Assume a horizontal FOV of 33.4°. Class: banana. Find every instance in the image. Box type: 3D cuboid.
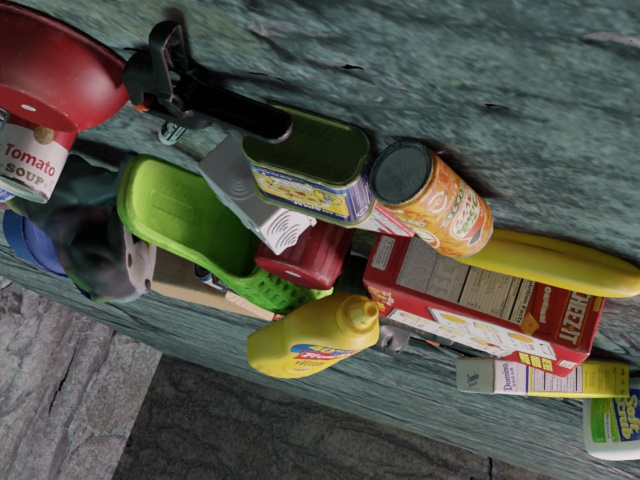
[{"bbox_3d":[0.183,0.020,0.891,0.198,0.037,0.069,15,166,25],"label":"banana"}]

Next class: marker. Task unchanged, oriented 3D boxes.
[{"bbox_3d":[-0.119,-0.102,0.909,0.020,0.020,0.121,24,167,-14],"label":"marker"}]

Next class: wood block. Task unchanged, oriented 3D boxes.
[{"bbox_3d":[-0.148,0.032,1.363,0.206,0.090,0.090,9,163,42],"label":"wood block"}]

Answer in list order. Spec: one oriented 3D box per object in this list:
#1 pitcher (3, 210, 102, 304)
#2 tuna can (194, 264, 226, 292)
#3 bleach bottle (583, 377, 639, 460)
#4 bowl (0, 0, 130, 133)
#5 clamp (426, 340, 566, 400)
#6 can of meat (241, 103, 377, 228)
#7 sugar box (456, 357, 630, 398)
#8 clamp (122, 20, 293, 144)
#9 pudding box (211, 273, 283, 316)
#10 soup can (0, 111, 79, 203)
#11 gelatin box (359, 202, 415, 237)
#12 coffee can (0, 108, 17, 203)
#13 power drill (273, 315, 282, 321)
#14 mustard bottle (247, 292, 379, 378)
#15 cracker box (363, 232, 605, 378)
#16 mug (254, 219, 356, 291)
[{"bbox_3d":[-0.333,-0.011,1.374,0.144,0.149,0.243,21,172,-23],"label":"pitcher"},{"bbox_3d":[-0.110,0.014,1.235,0.033,0.086,0.086,28,166,-25],"label":"tuna can"},{"bbox_3d":[0.382,0.195,1.217,0.068,0.102,0.251,9,163,-9],"label":"bleach bottle"},{"bbox_3d":[-0.230,-0.133,0.877,0.162,0.055,0.162,20,168,4],"label":"bowl"},{"bbox_3d":[0.243,0.160,1.394,0.210,0.036,0.164,20,169,16],"label":"clamp"},{"bbox_3d":[-0.007,-0.058,0.828,0.102,0.057,0.084,18,165,13],"label":"can of meat"},{"bbox_3d":[0.254,0.157,1.220,0.176,0.048,0.093,1,174,-18],"label":"sugar box"},{"bbox_3d":[-0.091,-0.106,0.790,0.120,0.039,0.172,41,167,-17],"label":"clamp"},{"bbox_3d":[-0.051,0.028,1.181,0.113,0.090,0.039,26,-163,-19],"label":"pudding box"},{"bbox_3d":[-0.262,-0.093,0.985,0.068,0.102,0.068,20,168,5],"label":"soup can"},{"bbox_3d":[0.034,-0.035,0.920,0.089,0.030,0.073,10,163,42],"label":"gelatin box"},{"bbox_3d":[-0.357,-0.112,1.060,0.103,0.103,0.140,9,163,44],"label":"coffee can"},{"bbox_3d":[-0.097,0.073,1.489,0.188,0.057,0.184,15,161,39],"label":"power drill"},{"bbox_3d":[0.004,0.093,1.072,0.096,0.058,0.192,7,159,-26],"label":"mustard bottle"},{"bbox_3d":[0.154,0.058,1.031,0.214,0.072,0.164,18,168,10],"label":"cracker box"},{"bbox_3d":[-0.007,0.001,1.019,0.093,0.081,0.117,12,165,34],"label":"mug"}]
